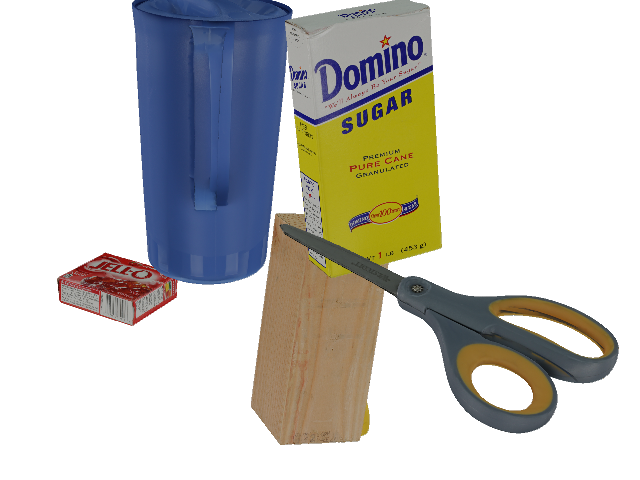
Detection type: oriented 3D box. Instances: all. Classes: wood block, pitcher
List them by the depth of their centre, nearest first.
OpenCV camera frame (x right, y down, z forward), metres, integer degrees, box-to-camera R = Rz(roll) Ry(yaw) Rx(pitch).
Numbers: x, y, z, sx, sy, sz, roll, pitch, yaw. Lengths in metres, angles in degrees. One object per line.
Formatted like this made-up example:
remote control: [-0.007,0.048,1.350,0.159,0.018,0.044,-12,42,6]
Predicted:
pitcher: [-0.096,-0.086,0.920,0.145,0.243,0.148,20,27,36]
wood block: [-0.002,0.085,1.043,0.090,0.206,0.091,2,16,-23]

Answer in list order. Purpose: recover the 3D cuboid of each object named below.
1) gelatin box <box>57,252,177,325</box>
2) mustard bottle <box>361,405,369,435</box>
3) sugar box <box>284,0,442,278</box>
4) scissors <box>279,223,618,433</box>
gelatin box: [-0.192,0.044,1.013,0.089,0.030,0.073,15,25,24]
mustard bottle: [0.017,0.167,1.406,0.096,0.192,0.058,-1,16,-5]
sugar box: [0.032,-0.070,0.736,0.093,0.176,0.048,-15,27,-20]
scissors: [0.050,0.043,0.555,0.202,0.016,0.096,15,42,19]
